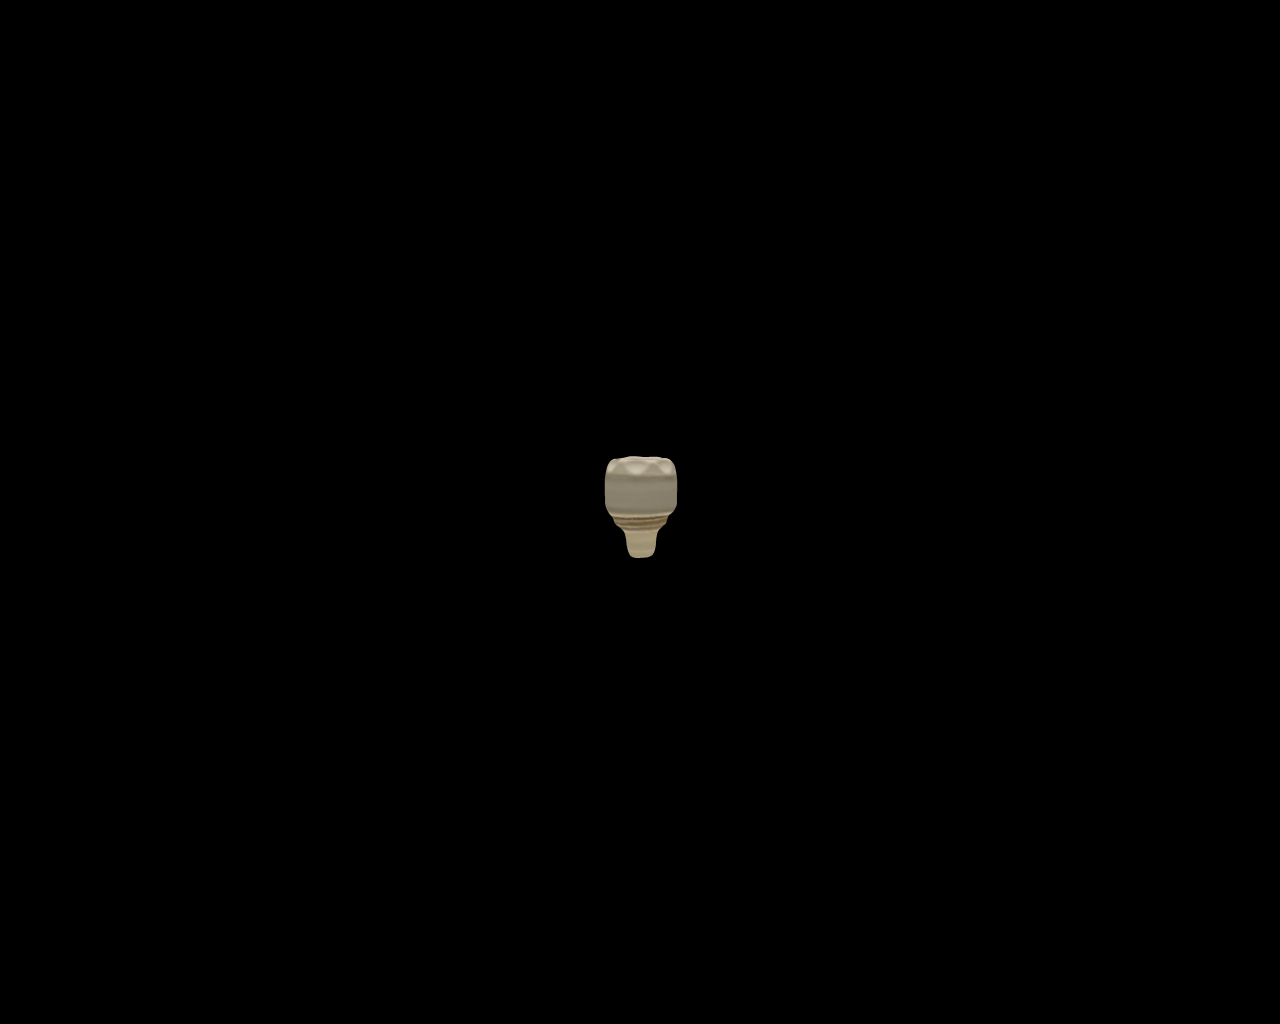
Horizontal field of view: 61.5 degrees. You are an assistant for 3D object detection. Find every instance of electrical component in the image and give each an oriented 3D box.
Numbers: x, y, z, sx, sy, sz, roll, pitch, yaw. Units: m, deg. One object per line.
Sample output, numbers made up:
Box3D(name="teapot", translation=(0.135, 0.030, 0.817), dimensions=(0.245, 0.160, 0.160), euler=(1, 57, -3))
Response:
Box3D(name="electrical component", translation=(0.001, -0.003, 0.650), dimensions=(0.043, 0.062, 0.043), euler=(0, 7, 0))
